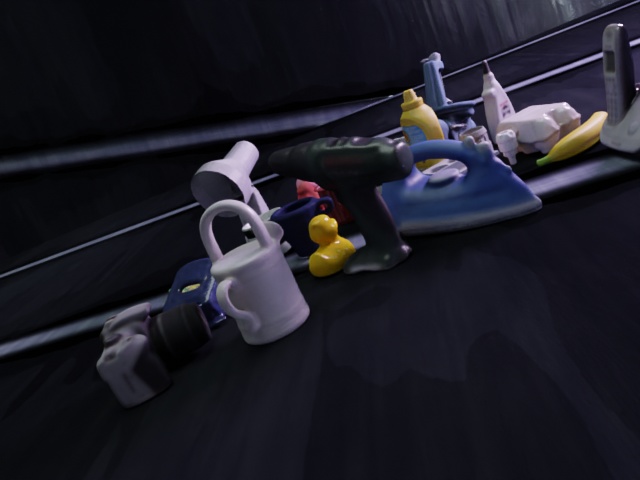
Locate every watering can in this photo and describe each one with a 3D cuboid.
[{"bbox_3d":[-0.096,0.033,0.785,0.101,0.194,0.173,-22,17,6],"label":"watering can"}]

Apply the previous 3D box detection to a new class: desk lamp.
[{"bbox_3d":[-0.160,-0.098,1.244,0.117,0.214,0.203,-13,19,31],"label":"desk lamp"}]

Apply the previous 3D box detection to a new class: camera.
[{"bbox_3d":[-0.230,0.139,0.801,0.137,0.101,0.143,-25,17,-4],"label":"camera"}]

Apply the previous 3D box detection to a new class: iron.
[{"bbox_3d":[0.197,-0.096,0.879,0.257,0.141,0.119,-7,23,43],"label":"iron"}]

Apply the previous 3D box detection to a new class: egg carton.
[{"bbox_3d":[0.403,-0.206,1.070,0.107,0.069,0.150,-28,17,-15],"label":"egg carton"}]

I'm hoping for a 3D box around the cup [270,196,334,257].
[{"bbox_3d":[-0.019,-0.023,1.030,0.117,0.095,0.092,-19,17,15],"label":"cup"}]

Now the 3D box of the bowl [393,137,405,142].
[{"bbox_3d":[0.150,-0.170,1.292,0.167,0.075,0.167,-22,17,7],"label":"bowl"}]

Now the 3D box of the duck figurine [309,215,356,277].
[{"bbox_3d":[0.008,0.003,0.926,0.077,0.086,0.105,-14,19,29],"label":"duck figurine"}]

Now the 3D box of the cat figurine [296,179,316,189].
[{"bbox_3d":[-0.007,-0.123,1.285,0.067,0.118,0.128,-12,20,33],"label":"cat figurine"}]

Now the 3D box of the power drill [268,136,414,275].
[{"bbox_3d":[0.044,-0.058,0.849,0.228,0.209,0.076,-11,21,36],"label":"power drill"}]

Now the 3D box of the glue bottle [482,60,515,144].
[{"bbox_3d":[0.369,-0.294,1.206,0.037,0.173,0.078,-6,24,46],"label":"glue bottle"}]

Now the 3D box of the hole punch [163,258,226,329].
[{"bbox_3d":[-0.196,0.089,0.930,0.108,0.091,0.101,-15,19,27],"label":"hole punch"}]

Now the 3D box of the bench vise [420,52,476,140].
[{"bbox_3d":[0.272,-0.294,1.256,0.121,0.220,0.208,-16,18,24],"label":"bench vise"}]

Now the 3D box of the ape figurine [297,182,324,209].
[{"bbox_3d":[-0.021,-0.079,1.211,0.076,0.092,0.077,-30,18,-20],"label":"ape figurine"}]

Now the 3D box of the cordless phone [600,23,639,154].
[{"bbox_3d":[0.460,-0.224,0.842,0.094,0.185,0.147,-22,17,5],"label":"cordless phone"}]
